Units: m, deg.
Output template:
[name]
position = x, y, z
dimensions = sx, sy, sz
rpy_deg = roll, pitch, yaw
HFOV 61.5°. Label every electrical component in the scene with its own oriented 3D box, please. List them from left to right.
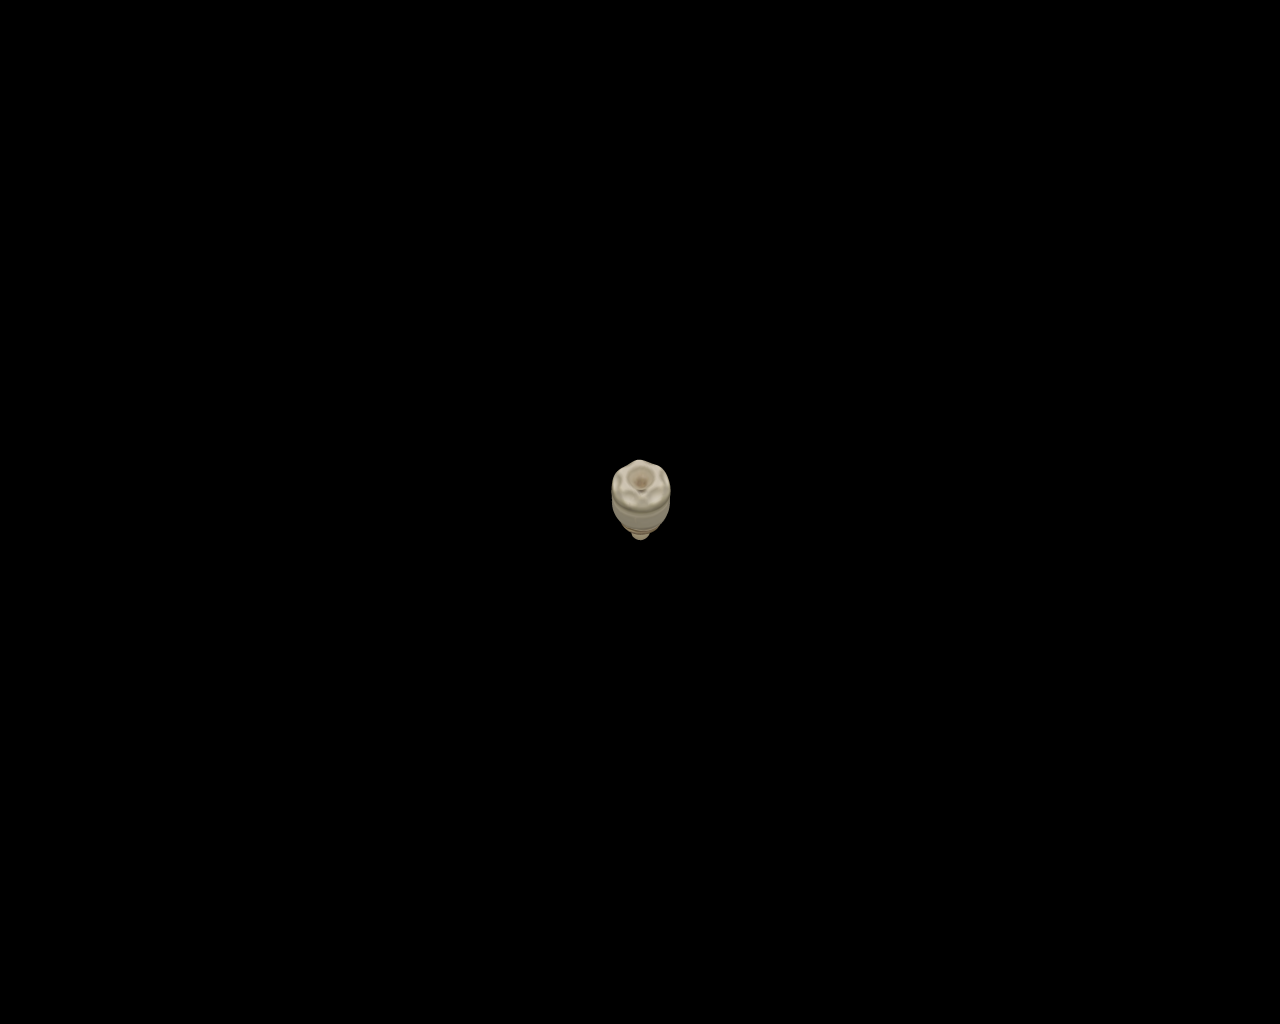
[electrical component]
position = 0.001, -0.003, 0.650
dimensions = 0.035, 0.035, 0.061
rpy_deg = 0, -37, 0
